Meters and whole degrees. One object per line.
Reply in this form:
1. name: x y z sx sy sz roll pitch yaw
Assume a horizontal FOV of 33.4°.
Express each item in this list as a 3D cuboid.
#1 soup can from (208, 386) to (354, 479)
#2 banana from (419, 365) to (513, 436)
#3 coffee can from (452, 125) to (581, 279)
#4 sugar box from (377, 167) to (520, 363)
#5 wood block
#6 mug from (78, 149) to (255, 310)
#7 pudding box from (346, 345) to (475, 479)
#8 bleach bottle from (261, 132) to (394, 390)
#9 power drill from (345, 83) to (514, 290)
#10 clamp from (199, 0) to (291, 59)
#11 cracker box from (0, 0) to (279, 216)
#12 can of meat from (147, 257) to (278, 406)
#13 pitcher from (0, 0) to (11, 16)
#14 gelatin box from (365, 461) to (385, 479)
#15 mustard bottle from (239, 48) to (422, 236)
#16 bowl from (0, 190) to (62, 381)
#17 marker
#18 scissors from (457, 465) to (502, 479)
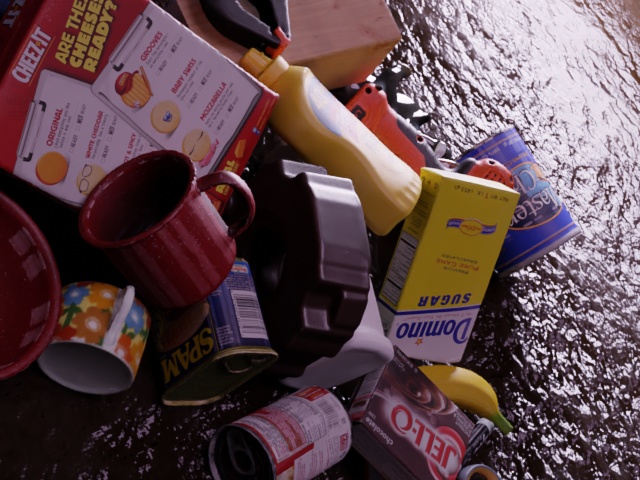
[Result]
1. soup can: -0.029 0.161 0.840 0.102 0.069 0.068 -18 77 -49
2. banana: 0.102 0.148 0.992 0.197 0.037 0.070 5 43 -35
3. coffee can: 0.208 -0.042 1.186 0.102 0.103 0.140 -26 82 -50
4. sugar box: 0.114 0.026 0.996 0.093 0.176 0.048 10 13 -28
5. wood block: -0.041 -0.187 1.003 0.205 0.091 0.090 -18 76 -29
6. mug: -0.101 -0.009 0.763 0.081 0.117 0.093 59 7 -40
7. pudding box: 0.075 0.161 0.911 0.113 0.039 0.090 44 45 -15
8. bleach bottle: -0.006 0.001 0.946 0.068 0.103 0.251 25 46 -46
9. power drill: 0.072 -0.046 1.049 0.187 0.057 0.184 41 81 -4
10. clamp: -0.077 -0.237 0.935 0.171 0.039 0.120 48 61 -2
11. cracker box: -0.153 -0.094 0.814 0.213 0.072 0.164 32 79 -40
12. can of meat: -0.087 0.070 0.822 0.057 0.102 0.084 7 57 -41
13. pitcher: -0.258 -0.244 0.818 0.242 0.149 0.145 -23 64 -43
14. gelatin box: 0.081 0.220 0.936 0.089 0.030 0.073 25 48 -31
15. mustard bottle: 0.004 -0.093 0.925 0.191 0.058 0.096 43 24 -10
16. bowl: -0.258 0.032 0.716 0.161 0.055 0.162 24 48 -31
17. marker: 0.148 0.193 1.030 0.020 0.020 0.120 56 40 1
18. scissors: 0.188 0.242 1.030 0.201 0.016 0.096 -21 91 -50
